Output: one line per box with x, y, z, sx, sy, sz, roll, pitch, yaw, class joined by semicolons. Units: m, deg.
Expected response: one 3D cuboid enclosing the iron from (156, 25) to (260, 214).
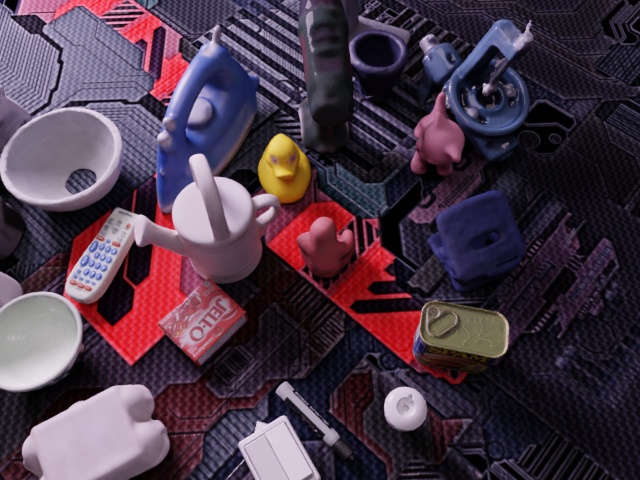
-0.180;-0.176;0.818;0.118;0.141;0.258;17;63;9;iron

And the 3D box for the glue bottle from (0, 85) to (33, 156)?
-0.463;-0.186;0.805;0.037;0.173;0.078;23;64;12;glue bottle

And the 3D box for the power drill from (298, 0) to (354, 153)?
0.005;-0.235;0.812;0.075;0.208;0.229;-6;62;-3;power drill

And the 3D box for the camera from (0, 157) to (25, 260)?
-0.479;-0.062;0.780;0.143;0.101;0.137;14;63;8;camera

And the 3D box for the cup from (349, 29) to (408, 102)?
0.075;-0.257;0.888;0.118;0.095;0.091;-20;64;-10;cup

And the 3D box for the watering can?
-0.137;-0.025;0.708;0.173;0.194;0.100;-37;68;-18;watering can

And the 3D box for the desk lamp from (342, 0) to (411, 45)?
0.047;-0.394;0.894;0.203;0.213;0.118;19;64;10;desk lamp

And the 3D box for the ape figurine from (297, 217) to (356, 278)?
0.007;0.003;0.752;0.077;0.092;0.076;13;63;7;ape figurine

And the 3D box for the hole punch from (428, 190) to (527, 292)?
0.211;0.001;0.753;0.109;0.091;0.101;-22;64;-11;hole punch

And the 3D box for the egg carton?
-0.250;0.232;0.642;0.150;0.069;0.107;-27;65;-14;egg carton

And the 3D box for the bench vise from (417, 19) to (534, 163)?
0.210;-0.231;0.804;0.207;0.220;0.122;35;67;17;bench vise

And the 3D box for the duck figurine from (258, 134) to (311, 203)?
-0.052;-0.116;0.818;0.077;0.086;0.104;-7;62;-3;duck figurine

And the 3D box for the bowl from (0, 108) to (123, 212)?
-0.355;-0.102;0.817;0.167;0.075;0.167;0;62;0;bowl

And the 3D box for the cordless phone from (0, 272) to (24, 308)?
-0.437;0.079;0.657;0.094;0.185;0.147;5;62;3;cordless phone

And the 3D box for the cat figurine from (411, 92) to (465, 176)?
0.171;-0.151;0.819;0.067;0.118;0.128;6;62;4;cat figurine
